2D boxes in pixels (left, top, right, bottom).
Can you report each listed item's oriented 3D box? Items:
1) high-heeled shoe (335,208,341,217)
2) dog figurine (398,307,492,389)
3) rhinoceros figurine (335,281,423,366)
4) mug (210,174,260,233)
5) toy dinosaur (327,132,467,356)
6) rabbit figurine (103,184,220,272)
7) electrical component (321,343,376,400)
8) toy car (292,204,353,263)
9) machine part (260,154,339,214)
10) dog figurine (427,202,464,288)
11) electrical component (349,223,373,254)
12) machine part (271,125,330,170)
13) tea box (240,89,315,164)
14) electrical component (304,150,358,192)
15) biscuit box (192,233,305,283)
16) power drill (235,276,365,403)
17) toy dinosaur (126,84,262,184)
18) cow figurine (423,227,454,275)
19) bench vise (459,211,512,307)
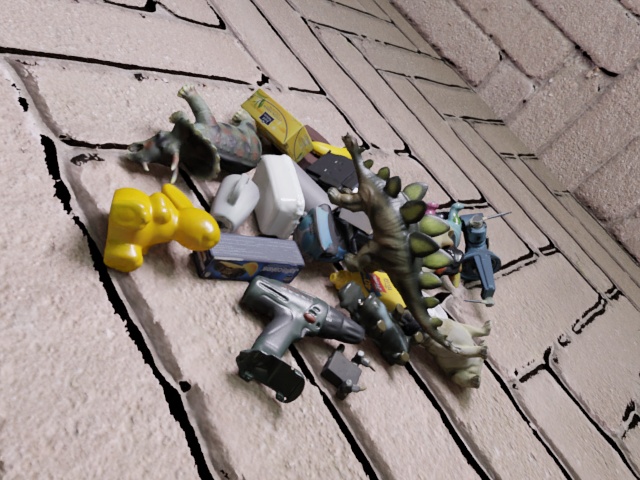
[{"bbox_3d":[0.124,-0.052,1.306,0.249,0.086,0.145,29,37,-8],"label":"high-heeled shoe"},{"bbox_3d":[0.245,0.224,1.115,0.191,0.172,0.121,11,26,16],"label":"dog figurine"},{"bbox_3d":[0.110,0.157,1.029,0.190,0.112,0.073,50,62,-11],"label":"rhinoceros figurine"},{"bbox_3d":[-0.163,-0.068,1.019,0.081,0.109,0.107,30,46,-12],"label":"mug"},{"bbox_3d":[0.147,0.010,1.034,0.105,0.199,0.471,-27,97,-54],"label":"toy dinosaur"},{"bbox_3d":[-0.249,-0.020,0.865,0.173,0.121,0.162,7,20,-13],"label":"rabbit figurine"},{"bbox_3d":[0.049,0.229,0.939,0.078,0.045,0.102,44,33,2],"label":"electrical component"},{"bbox_3d":[-0.002,-0.003,1.095,0.161,0.103,0.109,25,55,-64],"label":"toy car"},{"bbox_3d":[-0.042,-0.107,1.205,0.243,0.079,0.079,45,34,8],"label":"machine part"},{"bbox_3d":[0.304,0.018,1.387,0.108,0.191,0.219,6,74,-17],"label":"dog figurine"},{"bbox_3d":[0.082,0.003,1.204,0.047,0.075,0.119,23,34,-24],"label":"electrical component"},{"bbox_3d":[-0.036,-0.230,1.369,0.179,0.056,0.179,28,35,-22],"label":"machine part"},{"bbox_3d":[-0.099,-0.265,1.254,0.170,0.068,0.098,46,-5,26],"label":"tea box"},{"bbox_3d":[0.040,-0.144,1.252,0.134,0.058,0.115,27,53,25],"label":"electrical component"},{"bbox_3d":[-0.125,0.034,0.975,0.202,0.059,0.063,7,45,-40],"label":"biscuit box"},{"bbox_3d":[-0.036,0.162,0.890,0.232,0.086,0.207,31,39,-4],"label":"power drill"},{"bbox_3d":[-0.197,-0.194,1.114,0.404,0.131,0.192,-1,59,-56],"label":"toy dinosaur"},{"bbox_3d":[0.239,0.029,1.262,0.195,0.085,0.127,-38,71,-17],"label":"cow figurine"},{"bbox_3d":[0.414,0.053,1.383,0.129,0.223,0.241,0,52,-3],"label":"bench vise"}]
